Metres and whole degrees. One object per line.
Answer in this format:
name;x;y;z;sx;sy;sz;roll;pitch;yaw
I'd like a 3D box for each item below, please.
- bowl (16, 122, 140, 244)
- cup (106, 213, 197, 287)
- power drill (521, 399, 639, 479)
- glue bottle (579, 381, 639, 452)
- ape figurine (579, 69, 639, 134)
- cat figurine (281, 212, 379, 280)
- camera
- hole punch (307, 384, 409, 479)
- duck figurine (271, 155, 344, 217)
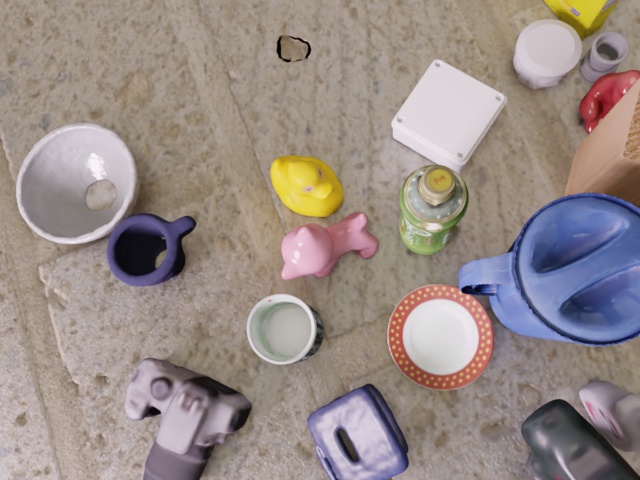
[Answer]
bowl;-0.314;-0.070;0.779;0.167;0.075;0.167;-1;79;7
cup;-0.201;0.011;0.739;0.118;0.095;0.091;-33;77;0
power drill;0.287;0.261;0.572;0.075;0.208;0.229;-39;77;-1
glue bottle;0.327;0.189;0.599;0.037;0.173;0.078;-32;77;0
ape figurine;0.369;-0.178;0.708;0.077;0.092;0.076;13;81;10
cat figurine;0.006;0.003;0.704;0.128;0.118;0.067;-27;77;1
camera;-0.176;0.229;0.690;0.143;0.101;0.137;21;82;11
hole punch;0.043;0.235;0.667;0.101;0.091;0.108;-30;77;0
duck figurine;-0.021;-0.079;0.739;0.104;0.086;0.077;33;85;12
